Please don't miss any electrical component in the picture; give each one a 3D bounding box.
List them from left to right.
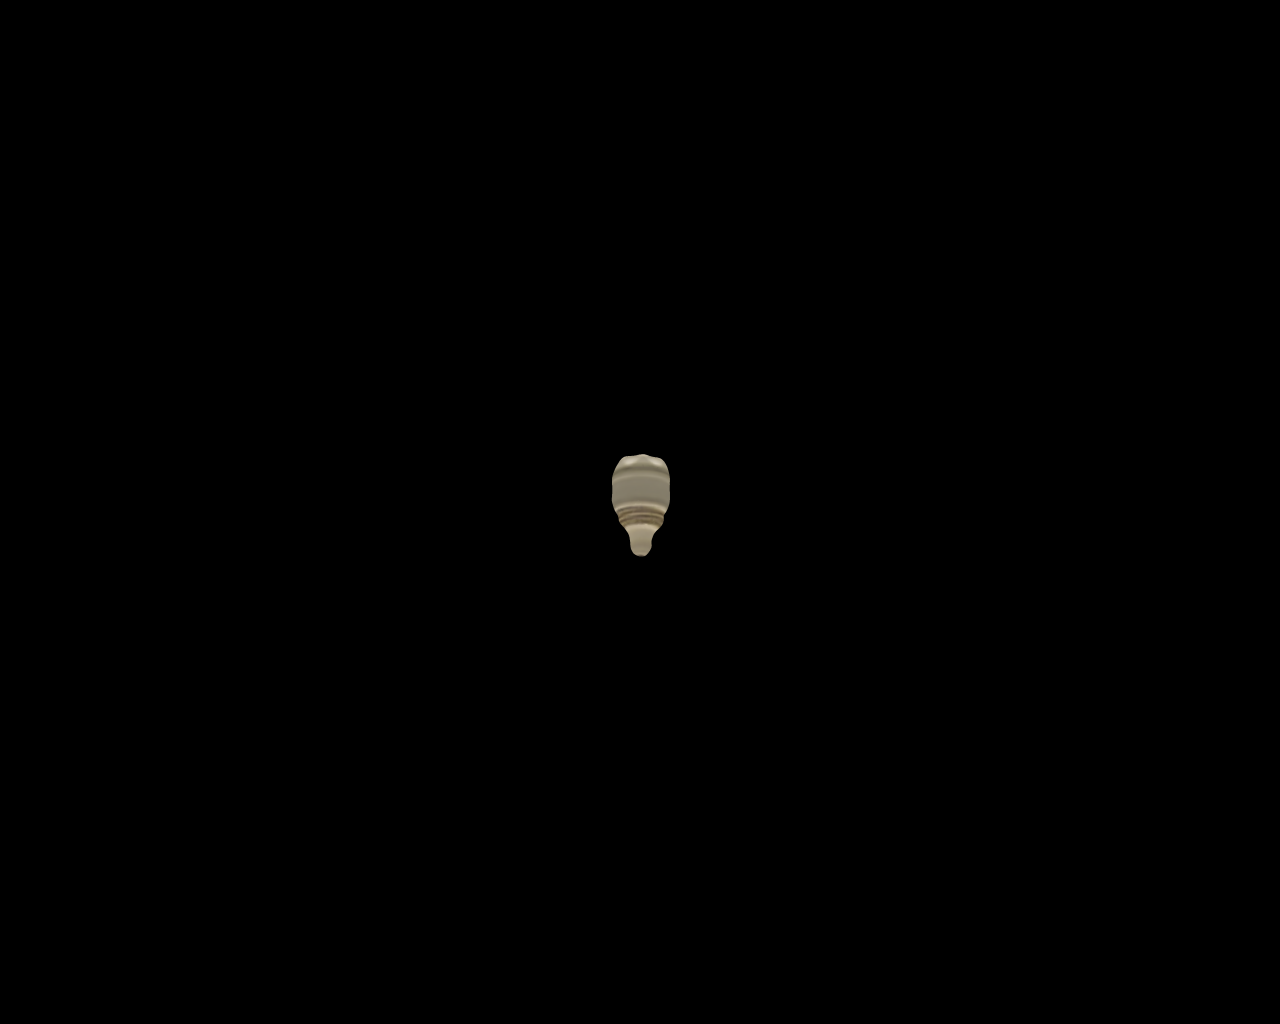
[{"bbox_3d":[0.001,-0.003,0.650,0.035,0.061,0.035,0,-16,0],"label":"electrical component"}]
